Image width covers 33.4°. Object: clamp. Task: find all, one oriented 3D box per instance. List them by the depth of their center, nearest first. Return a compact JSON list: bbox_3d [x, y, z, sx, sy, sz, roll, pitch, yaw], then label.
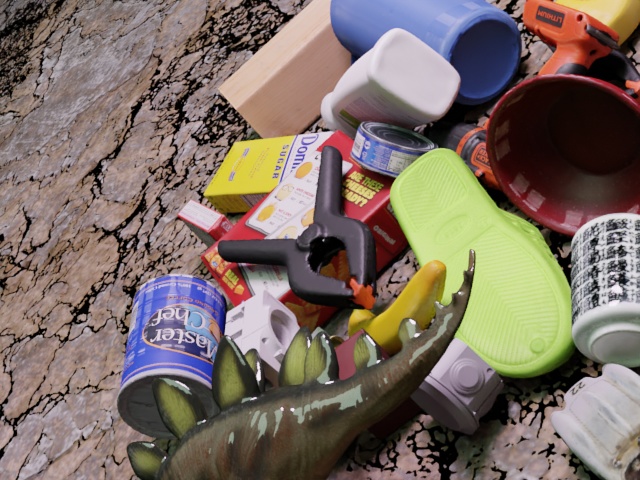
[{"bbox_3d":[-0.012,0.009,1.043,0.164,0.036,0.210,-39,41,6],"label":"clamp"},{"bbox_3d":[0.258,-0.164,1.065,0.172,0.039,0.120,8,77,46],"label":"clamp"}]

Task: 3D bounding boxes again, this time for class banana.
[{"bbox_3d":[0.064,0.069,0.971,0.198,0.037,0.069,151,111,-65],"label":"banana"}]

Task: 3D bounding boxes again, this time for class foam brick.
[{"bbox_3d":[0.045,0.128,0.940,0.051,0.078,0.053,-38,36,8],"label":"foam brick"}]

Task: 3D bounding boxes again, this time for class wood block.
[{"bbox_3d":[-0.018,-0.222,1.372,0.206,0.090,0.090,-43,33,2],"label":"wood block"}]

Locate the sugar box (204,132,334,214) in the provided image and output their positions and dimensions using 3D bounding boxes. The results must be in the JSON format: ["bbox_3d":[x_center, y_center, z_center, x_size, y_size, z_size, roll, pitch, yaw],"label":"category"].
[{"bbox_3d":[-0.054,-0.081,1.296,0.177,0.048,0.093,-4,50,45],"label":"sugar box"}]

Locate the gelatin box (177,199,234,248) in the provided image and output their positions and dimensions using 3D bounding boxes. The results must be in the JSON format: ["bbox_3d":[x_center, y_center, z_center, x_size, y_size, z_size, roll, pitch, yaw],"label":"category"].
[{"bbox_3d":[-0.120,-0.007,1.259,0.030,0.073,0.089,-50,34,-12],"label":"gelatin box"}]

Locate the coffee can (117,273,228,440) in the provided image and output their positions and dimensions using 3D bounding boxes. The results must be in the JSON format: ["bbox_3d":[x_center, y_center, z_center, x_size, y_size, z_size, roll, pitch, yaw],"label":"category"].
[{"bbox_3d":[-0.149,0.119,1.096,0.103,0.102,0.140,-28,36,22],"label":"coffee can"}]

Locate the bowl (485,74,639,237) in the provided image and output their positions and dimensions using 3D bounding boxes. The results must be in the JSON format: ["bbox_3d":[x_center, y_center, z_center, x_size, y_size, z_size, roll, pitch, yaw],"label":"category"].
[{"bbox_3d":[0.228,-0.081,0.921,0.162,0.162,0.055,-8,28,41],"label":"bowl"}]

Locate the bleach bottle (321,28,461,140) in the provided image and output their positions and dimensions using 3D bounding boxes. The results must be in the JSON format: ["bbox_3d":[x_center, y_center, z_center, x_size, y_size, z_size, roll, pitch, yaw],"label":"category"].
[{"bbox_3d":[0.055,-0.157,1.177,0.068,0.102,0.251,-61,16,-13],"label":"bleach bottle"}]

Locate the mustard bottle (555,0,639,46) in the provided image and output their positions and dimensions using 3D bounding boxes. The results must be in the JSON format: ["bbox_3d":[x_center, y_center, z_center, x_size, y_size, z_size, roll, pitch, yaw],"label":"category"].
[{"bbox_3d":[0.328,-0.279,1.106,0.191,0.058,0.096,-46,33,-5],"label":"mustard bottle"}]

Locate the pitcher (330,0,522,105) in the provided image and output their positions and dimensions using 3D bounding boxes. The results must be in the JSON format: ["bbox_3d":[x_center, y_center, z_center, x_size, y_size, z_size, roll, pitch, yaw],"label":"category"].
[{"bbox_3d":[0.118,-0.231,1.226,0.145,0.149,0.243,-31,36,-10],"label":"pitcher"}]

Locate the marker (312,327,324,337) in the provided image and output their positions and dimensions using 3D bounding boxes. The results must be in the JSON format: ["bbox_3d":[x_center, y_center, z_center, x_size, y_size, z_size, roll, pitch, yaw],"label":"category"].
[{"bbox_3d":[-0.034,0.137,1.064,0.121,0.020,0.020,-48,34,-7],"label":"marker"}]

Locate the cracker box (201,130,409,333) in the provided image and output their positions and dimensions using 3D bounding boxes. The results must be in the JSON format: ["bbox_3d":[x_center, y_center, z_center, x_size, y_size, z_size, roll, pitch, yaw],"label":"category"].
[{"bbox_3d":[-0.007,0.001,1.137,0.213,0.072,0.164,-43,36,-1],"label":"cracker box"}]

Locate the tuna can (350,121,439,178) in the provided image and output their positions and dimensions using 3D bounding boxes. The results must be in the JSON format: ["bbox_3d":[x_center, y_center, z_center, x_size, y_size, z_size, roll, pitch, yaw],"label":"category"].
[{"bbox_3d":[0.076,-0.091,1.085,0.086,0.086,0.034,49,128,56],"label":"tuna can"}]

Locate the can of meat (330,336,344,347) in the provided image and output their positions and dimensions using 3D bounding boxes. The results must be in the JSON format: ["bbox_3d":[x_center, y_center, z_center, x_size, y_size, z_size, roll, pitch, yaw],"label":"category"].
[{"bbox_3d":[-0.012,0.149,0.995,0.084,0.057,0.102,-24,38,31],"label":"can of meat"}]

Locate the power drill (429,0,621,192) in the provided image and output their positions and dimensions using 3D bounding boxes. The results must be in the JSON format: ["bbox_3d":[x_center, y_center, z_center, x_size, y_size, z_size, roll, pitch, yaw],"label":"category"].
[{"bbox_3d":[0.196,-0.141,1.048,0.185,0.057,0.188,38,106,52],"label":"power drill"}]
